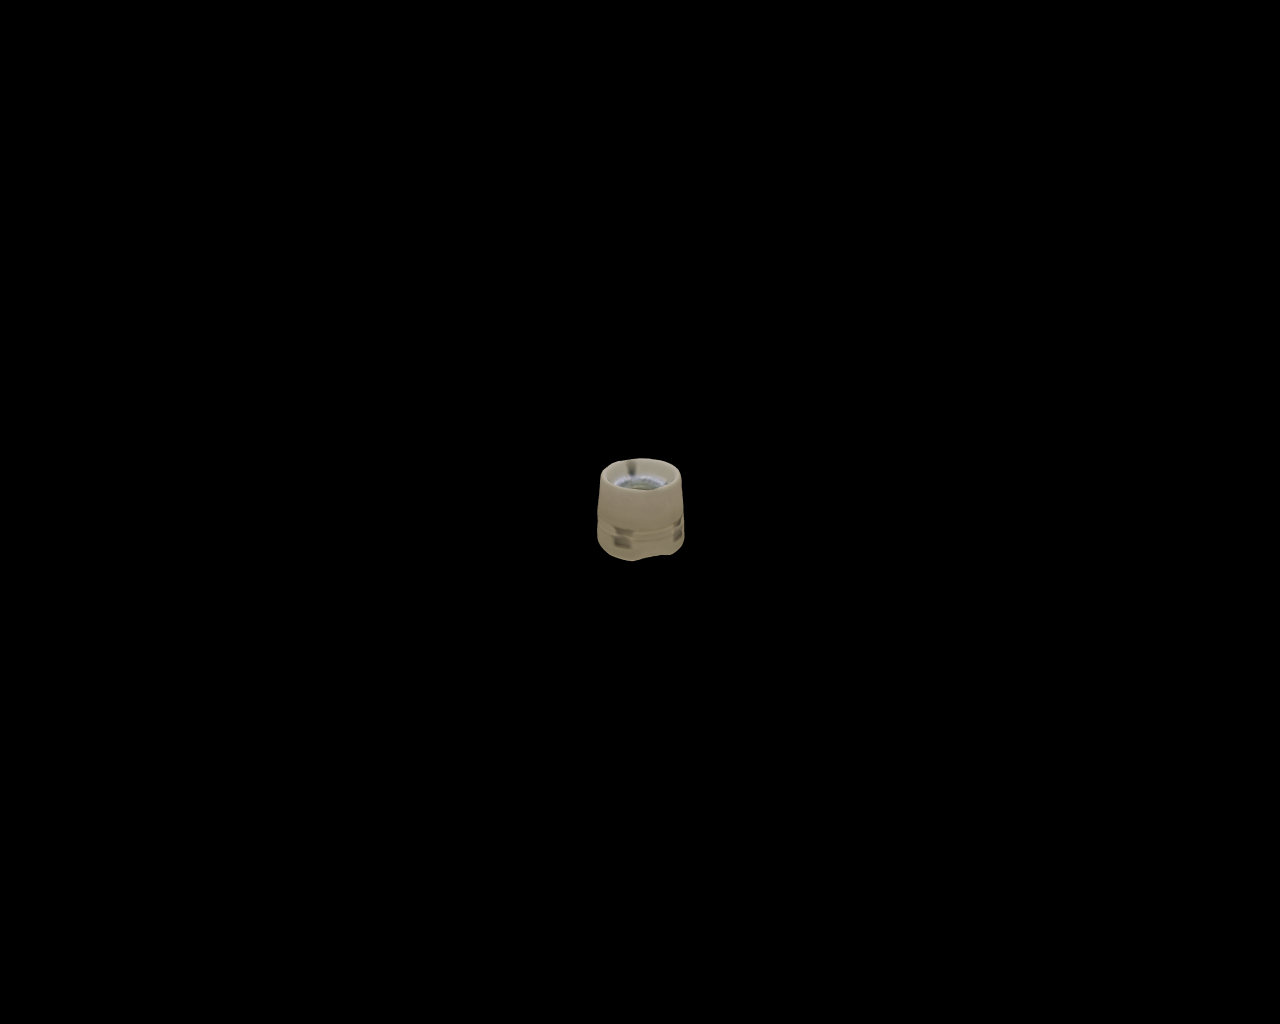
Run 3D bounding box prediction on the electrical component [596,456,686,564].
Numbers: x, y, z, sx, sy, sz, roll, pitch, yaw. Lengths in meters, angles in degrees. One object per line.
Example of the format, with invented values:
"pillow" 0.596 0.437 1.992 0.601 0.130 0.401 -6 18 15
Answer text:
"electrical component" 0.001 -0.003 0.650 0.055 0.047 0.055 0 27 0
